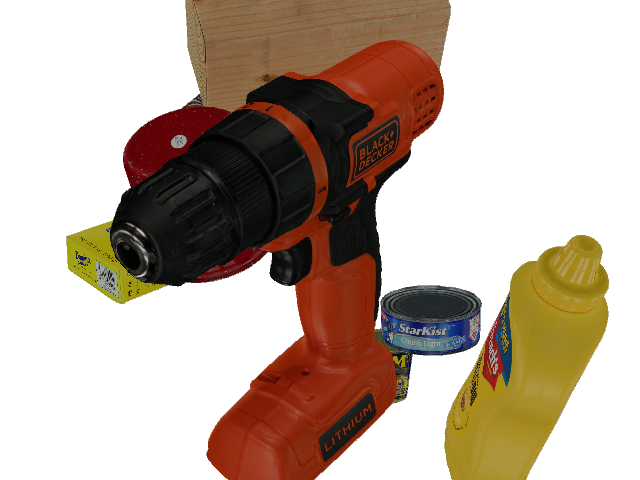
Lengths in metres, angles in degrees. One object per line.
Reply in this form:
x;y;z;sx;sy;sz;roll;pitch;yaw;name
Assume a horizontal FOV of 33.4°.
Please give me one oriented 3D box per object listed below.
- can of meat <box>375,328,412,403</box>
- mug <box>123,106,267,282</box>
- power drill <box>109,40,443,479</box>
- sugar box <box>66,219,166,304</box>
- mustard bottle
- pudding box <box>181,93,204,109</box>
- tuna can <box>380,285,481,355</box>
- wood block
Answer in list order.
0.067;0.165;1.373;0.102;0.084;0.057;-5;26;-21;can of meat
-0.070;-0.039;0.698;0.117;0.081;0.093;-31;43;-21;mug
-0.013;0.022;0.463;0.057;0.188;0.184;26;41;29;power drill
-0.159;0.002;1.087;0.093;0.048;0.175;28;40;37;sugar box
0.126;0.070;0.639;0.058;0.192;0.096;16;44;1;mustard bottle
-0.120;-0.136;1.257;0.090;0.039;0.113;9;29;13;pudding box
0.094;0.068;0.910;0.086;0.034;0.086;-1;16;0;tuna can
-0.005;-0.180;0.908;0.206;0.090;0.091;-10;-35;-11;wood block
